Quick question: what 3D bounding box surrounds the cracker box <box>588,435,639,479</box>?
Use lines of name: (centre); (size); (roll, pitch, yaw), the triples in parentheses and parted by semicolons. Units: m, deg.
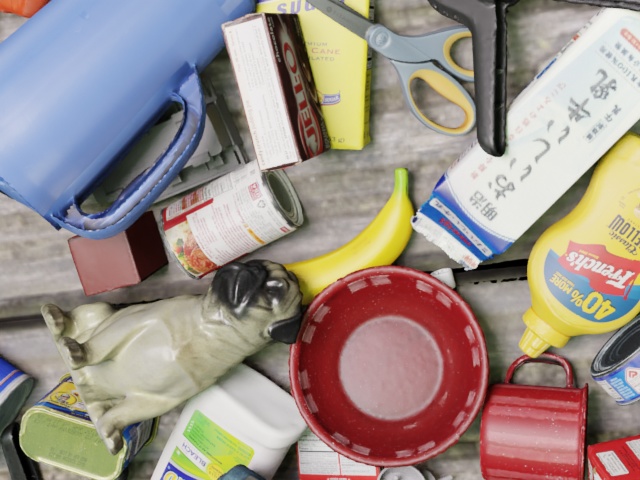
cracker box: (0.319, 0.220, 0.826); (0.213, 0.072, 0.164); (-11, 112, -4)

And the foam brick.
foam brick: (-0.170, 0.010, 0.910); (0.053, 0.078, 0.051); (-13, 99, 13)

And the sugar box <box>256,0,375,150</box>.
sugar box: (-0.004, -0.164, 0.854); (0.093, 0.048, 0.176); (3, 105, 10)

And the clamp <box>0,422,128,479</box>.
clamp: (-0.247, 0.257, 1.001); (0.120, 0.039, 0.171); (15, 114, 6)

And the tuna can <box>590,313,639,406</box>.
tuna can: (0.254, 0.089, 0.840); (0.034, 0.086, 0.086); (46, 107, 0)

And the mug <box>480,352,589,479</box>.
mug: (0.177, 0.149, 0.874); (0.081, 0.093, 0.117); (2, 73, 16)

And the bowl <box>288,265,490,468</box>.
bowl: (0.057, 0.104, 0.877); (0.162, 0.055, 0.162); (-1, 81, 6)

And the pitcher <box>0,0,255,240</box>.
pitcher: (-0.159, -0.127, 0.814); (0.242, 0.145, 0.149); (-46, 121, -8)

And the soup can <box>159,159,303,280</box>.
soup can: (-0.074, -0.019, 0.889); (0.102, 0.068, 0.068); (-27, 96, 15)

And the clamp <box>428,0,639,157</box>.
clamp: (0.143, -0.188, 0.781); (0.165, 0.036, 0.210); (-34, 69, 21)

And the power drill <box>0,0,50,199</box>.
power drill: (-0.280, -0.137, 0.897); (0.184, 0.057, 0.188); (25, 108, 13)

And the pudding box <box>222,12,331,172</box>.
pudding box: (-0.030, -0.112, 0.799); (0.039, 0.090, 0.113); (-14, 97, 16)

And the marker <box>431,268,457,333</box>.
marker: (0.118, 0.083, 0.900); (0.020, 0.020, 0.121); (-15, 99, 14)

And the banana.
banana: (0.006, 0.015, 0.900); (0.198, 0.037, 0.069); (-30, 83, 15)

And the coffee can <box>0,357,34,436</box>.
coffee can: (-0.346, 0.127, 0.958); (0.140, 0.102, 0.103); (34, 107, 2)

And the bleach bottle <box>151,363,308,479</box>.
bleach bottle: (-0.103, 0.231, 0.945); (0.103, 0.068, 0.251); (34, 116, 18)

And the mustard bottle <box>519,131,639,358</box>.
mustard bottle: (0.221, 0.016, 0.844); (0.096, 0.058, 0.192); (35, 107, 1)

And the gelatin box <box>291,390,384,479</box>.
gelatin box: (0.016, 0.166, 0.934); (0.073, 0.030, 0.089); (-2, 102, 13)

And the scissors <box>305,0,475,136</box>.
scissors: (0.065, -0.165, 0.823); (0.096, 0.016, 0.201); (-43, 113, 4)

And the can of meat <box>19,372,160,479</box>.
can of meat: (-0.204, 0.166, 0.949); (0.102, 0.084, 0.057); (15, 106, 7)
